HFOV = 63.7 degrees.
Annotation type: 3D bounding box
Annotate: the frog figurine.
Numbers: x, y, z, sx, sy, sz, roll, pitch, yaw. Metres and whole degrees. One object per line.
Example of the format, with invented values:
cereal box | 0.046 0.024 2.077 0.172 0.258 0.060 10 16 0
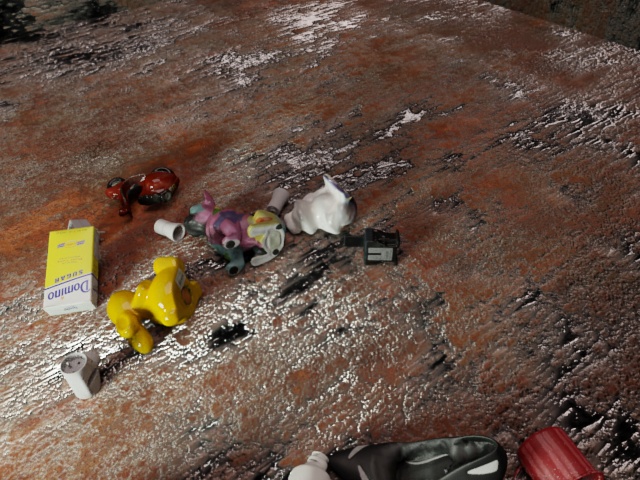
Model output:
frog figurine | 0.004 -0.061 1.204 0.139 0.159 0.121 47 6 31
